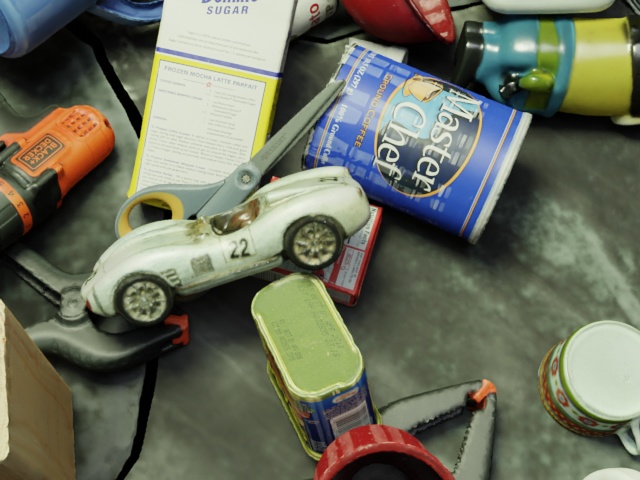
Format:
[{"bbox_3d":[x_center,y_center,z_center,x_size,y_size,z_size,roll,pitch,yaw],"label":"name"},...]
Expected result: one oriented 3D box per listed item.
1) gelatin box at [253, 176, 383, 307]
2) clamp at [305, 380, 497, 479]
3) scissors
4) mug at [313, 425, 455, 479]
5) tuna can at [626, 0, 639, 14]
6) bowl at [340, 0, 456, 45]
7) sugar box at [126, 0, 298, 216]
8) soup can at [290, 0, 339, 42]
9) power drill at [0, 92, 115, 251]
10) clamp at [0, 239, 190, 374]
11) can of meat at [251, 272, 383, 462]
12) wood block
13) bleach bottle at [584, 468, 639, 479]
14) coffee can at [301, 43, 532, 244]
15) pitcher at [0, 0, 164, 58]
[{"bbox_3d":[-0.005,0.001,0.791,0.089,0.030,0.073,16,68,4],"label":"gelatin box"},{"bbox_3d":[0.054,0.182,0.718,0.209,0.036,0.165,-38,71,-15],"label":"clamp"},{"bbox_3d":[-0.072,-0.048,0.751,0.096,0.016,0.202,29,105,-5],"label":"scissors"},{"bbox_3d":[0.031,0.170,0.651,0.093,0.081,0.117,30,91,-3],"label":"mug"},{"bbox_3d":[0.284,-0.210,0.855,0.086,0.086,0.033,43,71,13],"label":"tuna can"},{"bbox_3d":[0.044,-0.212,0.829,0.055,0.161,0.162,-26,69,21],"label":"bowl"},{"bbox_3d":[-0.077,-0.105,0.779,0.093,0.048,0.176,13,97,1],"label":"sugar box"},{"bbox_3d":[-0.044,-0.183,0.839,0.102,0.068,0.068,-35,74,-16],"label":"soup can"},{"bbox_3d":[-0.272,-0.071,0.773,0.188,0.057,0.184,36,53,9],"label":"power drill"},{"bbox_3d":[-0.179,0.045,0.761,0.171,0.039,0.120,1,65,-7],"label":"clamp"},{"bbox_3d":[-0.003,0.084,0.713,0.057,0.084,0.102,-24,52,-8],"label":"can of meat"},{"bbox_3d":[-0.210,0.112,0.642,0.090,0.206,0.090,-6,69,-5],"label":"wood block"},{"bbox_3d":[0.292,0.195,0.689,0.250,0.068,0.102,2,73,-21],"label":"bleach bottle"},{"bbox_3d":[0.070,-0.071,0.782,0.140,0.103,0.102,24,70,6],"label":"coffee can"},{"bbox_3d":[-0.172,-0.240,0.809,0.149,0.145,0.242,32,63,19],"label":"pitcher"}]
